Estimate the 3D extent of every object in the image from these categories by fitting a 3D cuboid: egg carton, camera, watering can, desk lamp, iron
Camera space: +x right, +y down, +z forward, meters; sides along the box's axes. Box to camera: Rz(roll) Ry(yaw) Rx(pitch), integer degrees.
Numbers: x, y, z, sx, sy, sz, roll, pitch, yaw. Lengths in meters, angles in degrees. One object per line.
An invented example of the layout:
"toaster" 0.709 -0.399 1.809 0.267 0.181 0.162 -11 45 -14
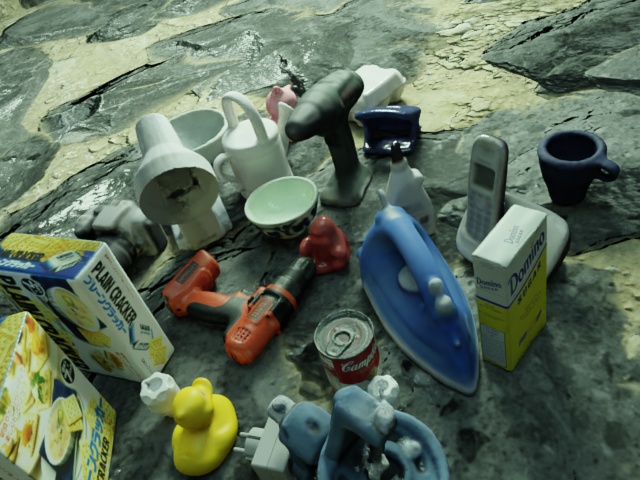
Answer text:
"egg carton" 0.095 -0.293 1.147 0.107 0.069 0.150 25 56 37
"camera" -0.351 0.004 0.945 0.142 0.101 0.137 4 45 22
"watering can" -0.113 -0.174 0.991 0.100 0.194 0.173 10 48 27
"desk lamp" -0.225 -0.084 0.914 0.118 0.214 0.202 -24 42 -8
"iron" 0.125 0.052 0.708 0.118 0.142 0.257 -21 42 -5

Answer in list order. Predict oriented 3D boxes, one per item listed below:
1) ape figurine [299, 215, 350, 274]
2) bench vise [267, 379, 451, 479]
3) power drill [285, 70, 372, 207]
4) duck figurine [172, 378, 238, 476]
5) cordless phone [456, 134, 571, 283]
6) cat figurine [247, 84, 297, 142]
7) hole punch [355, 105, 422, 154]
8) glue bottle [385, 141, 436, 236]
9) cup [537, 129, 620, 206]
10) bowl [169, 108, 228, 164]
"ape figurine" 0.008 0.003 0.837 0.076 0.092 0.077 -40 46 -24
"bench vise" 0.021 0.197 0.525 0.206 0.220 0.121 6 46 23
"power drill" 0.022 -0.160 0.921 0.075 0.209 0.230 5 46 23
"duck figurine" -0.144 0.211 0.664 0.077 0.086 0.104 -2 43 16
"cordless phone" 0.245 -0.038 0.734 0.094 0.185 0.147 -39 46 -23
"cat figurine" -0.089 -0.244 1.117 0.128 0.118 0.067 -36 45 -21
"hole punch" 0.124 -0.218 1.039 0.108 0.091 0.101 4 46 22
"glue bottle" 0.120 -0.068 0.816 0.078 0.173 0.037 -22 42 -5
"cup" 0.370 -0.093 0.821 0.092 0.095 0.117 -35 44 -19
"bowl" -0.250 -0.189 1.142 0.167 0.075 0.167 -9 42 9
